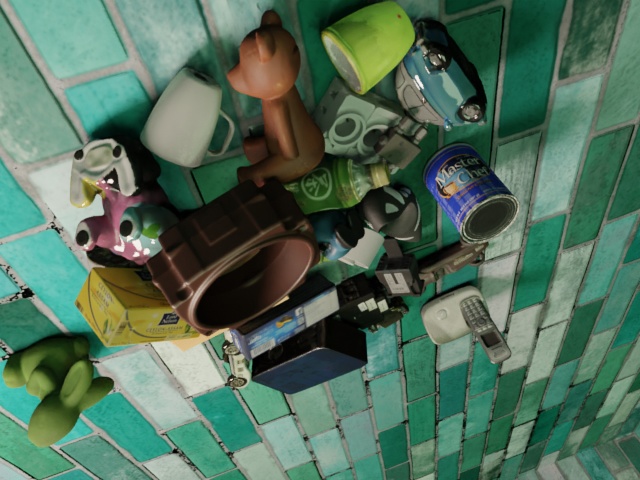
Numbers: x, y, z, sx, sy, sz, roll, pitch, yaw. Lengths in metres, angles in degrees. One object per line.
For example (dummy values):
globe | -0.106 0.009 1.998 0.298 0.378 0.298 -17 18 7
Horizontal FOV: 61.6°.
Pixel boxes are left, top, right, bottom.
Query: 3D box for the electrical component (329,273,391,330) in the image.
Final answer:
electrical component | 0.075 0.130 1.084 0.134 0.058 0.114 -23 140 0

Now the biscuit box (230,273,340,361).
biscuit box | -0.063 0.136 0.972 0.203 0.063 0.059 -26 123 -25

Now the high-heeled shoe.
high-heeled shoe | 0.132 -0.025 0.886 0.086 0.145 0.248 -38 134 17

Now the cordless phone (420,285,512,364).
cordless phone | 0.316 0.202 1.169 0.147 0.184 0.088 -23 142 -1

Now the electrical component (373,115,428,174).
electrical component | 0.109 -0.131 0.765 0.063 0.021 0.094 21 122 -37

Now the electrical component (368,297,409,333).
electrical component | 0.143 0.164 1.156 0.102 0.045 0.078 -29 136 5

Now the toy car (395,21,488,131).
toy car | 0.158 -0.213 0.744 0.103 0.109 0.161 -29 131 32

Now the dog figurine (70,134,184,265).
dog figurine | -0.228 -0.030 0.746 0.109 0.191 0.219 -14 165 18

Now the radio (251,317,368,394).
radio | -0.027 0.237 1.088 0.229 0.073 0.131 -32 134 33

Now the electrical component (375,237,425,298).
electrical component | 0.147 0.053 1.016 0.075 0.048 0.119 -3 130 29

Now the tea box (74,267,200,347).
tea box | -0.246 0.093 0.775 0.169 0.098 0.068 5 120 -59

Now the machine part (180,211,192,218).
machine part | -0.152 -0.012 0.849 0.139 0.039 0.084 4 127 -15

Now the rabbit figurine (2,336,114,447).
rabbit figurine | -0.432 0.258 0.905 0.159 0.170 0.121 -24 138 2

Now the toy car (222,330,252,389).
toy car | -0.164 0.217 1.052 0.056 0.074 0.201 -11 136 -13

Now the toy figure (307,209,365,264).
toy figure | -0.004 -0.001 0.839 0.082 0.180 0.089 -17 98 -37

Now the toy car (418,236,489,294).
toy car | 0.252 0.050 1.086 0.202 0.053 0.089 -26 134 4

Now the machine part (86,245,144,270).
machine part | -0.312 0.072 0.840 0.079 0.079 0.243 -8 136 -16

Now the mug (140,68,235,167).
mug | -0.157 -0.153 0.679 0.109 0.081 0.107 16 116 -29

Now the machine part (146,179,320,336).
machine part | -0.103 0.029 0.705 0.201 0.087 0.201 -34 156 -9

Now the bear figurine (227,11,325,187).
bear figurine | -0.070 -0.169 0.675 0.132 0.120 0.195 -16 130 13
